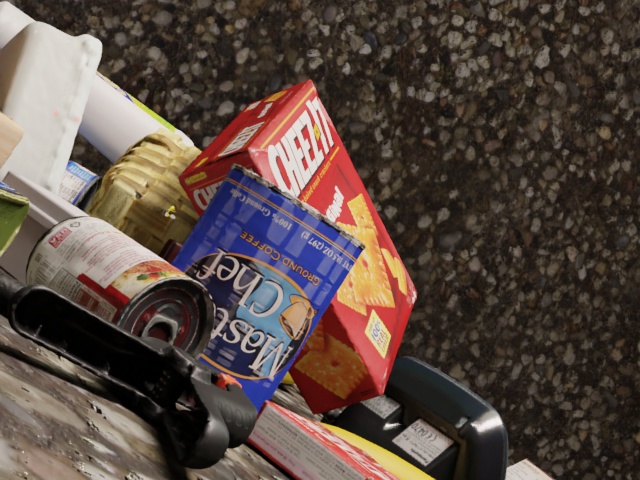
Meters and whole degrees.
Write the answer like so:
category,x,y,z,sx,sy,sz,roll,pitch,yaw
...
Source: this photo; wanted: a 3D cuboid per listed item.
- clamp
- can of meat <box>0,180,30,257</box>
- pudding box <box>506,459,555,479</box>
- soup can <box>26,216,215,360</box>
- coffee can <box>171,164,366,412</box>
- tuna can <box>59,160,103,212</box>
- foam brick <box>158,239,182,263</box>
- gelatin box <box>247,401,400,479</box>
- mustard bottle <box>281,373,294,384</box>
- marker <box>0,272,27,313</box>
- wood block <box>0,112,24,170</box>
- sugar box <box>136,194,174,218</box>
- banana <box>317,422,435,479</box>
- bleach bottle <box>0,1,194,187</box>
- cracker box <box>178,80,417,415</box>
category,x,y,z,sx,sy,sz,roll,pitch,yaw
clamp,-0.083,0.067,0.529,0.120,0.039,0.171,41,-4,10
can of meat,-0.228,-0.028,0.636,0.084,0.057,0.102,34,-2,2
pudding box,0.174,0.223,0.813,0.113,0.039,0.090,162,-97,-84
soup can,-0.118,0.034,0.620,0.102,0.068,0.068,29,-4,41
coffee can,-0.050,0.037,0.684,0.103,0.140,0.103,32,-2,1
tuna can,-0.228,-0.027,0.940,0.033,0.086,0.086,31,-3,-3
foam brick,-0.106,0.045,0.776,0.051,0.078,0.053,31,-3,-11
gelatin box,0.008,0.136,0.640,0.089,0.030,0.073,30,-4,34
mustard bottle,-0.051,0.111,1.108,0.096,0.058,0.191,38,-3,2
marker,-0.203,0.005,0.569,0.121,0.020,0.020,32,-3,1
wood block,-0.307,-0.094,0.691,0.091,0.090,0.205,31,-3,33
sugar box,-0.157,0.009,1.088,0.176,0.093,0.048,26,2,-23
banana,0.067,0.172,0.682,0.198,0.037,0.069,30,-5,37
bleach bottle,-0.237,-0.145,1.015,0.250,0.068,0.102,39,2,-14
cracker box,-0.005,0.001,0.837,0.213,0.072,0.164,63,25,-17
